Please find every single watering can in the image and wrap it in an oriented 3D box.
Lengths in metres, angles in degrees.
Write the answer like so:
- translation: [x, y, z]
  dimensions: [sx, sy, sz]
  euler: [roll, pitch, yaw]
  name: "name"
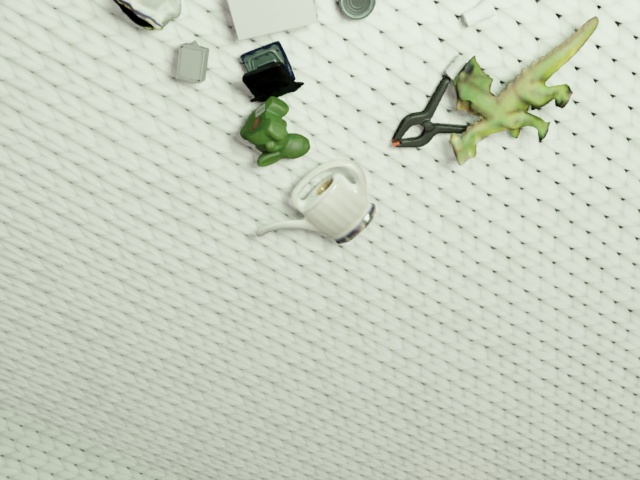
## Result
- translation: [0.004, -0.071, 1.414]
  dimensions: [0.222, 0.106, 0.343]
  euler: [40, 114, -20]
  name: "watering can"

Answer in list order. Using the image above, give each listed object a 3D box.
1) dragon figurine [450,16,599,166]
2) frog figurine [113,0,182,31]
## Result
- translation: [0.435, -0.351, 1.201]
  dimensions: [0.242, 0.125, 0.402]
  euler: [14, 121, -12]
  name: "dragon figurine"
- translation: [-0.374, -0.563, 1.166]
  dimensions: [0.137, 0.122, 0.160]
  euler: [29, 82, -4]
  name: "frog figurine"
